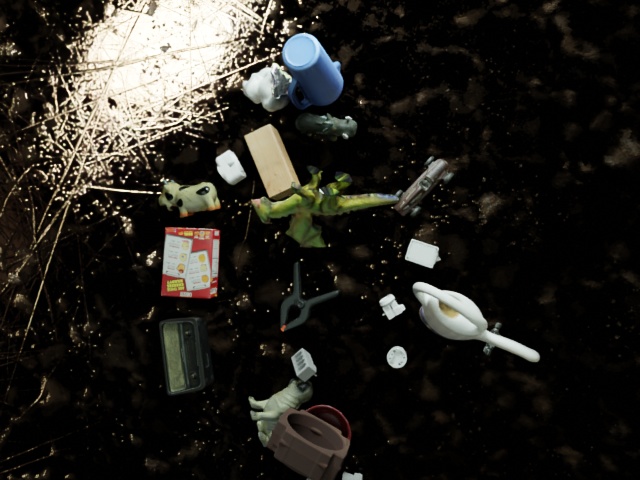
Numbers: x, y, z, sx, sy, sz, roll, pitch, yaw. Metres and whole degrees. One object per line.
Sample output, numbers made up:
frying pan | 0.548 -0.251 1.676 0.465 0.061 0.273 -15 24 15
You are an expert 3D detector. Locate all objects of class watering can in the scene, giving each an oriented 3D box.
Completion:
watering can | 0.392 0.226 1.373 0.349 0.105 0.221 34 -13 11

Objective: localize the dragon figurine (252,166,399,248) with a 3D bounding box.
dragon figurine | 0.005 -0.076 1.514 0.410 0.237 0.125 14 37 -8

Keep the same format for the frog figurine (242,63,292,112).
frog figurine | -0.164 -0.465 1.604 0.124 0.137 0.158 -16 4 -43
